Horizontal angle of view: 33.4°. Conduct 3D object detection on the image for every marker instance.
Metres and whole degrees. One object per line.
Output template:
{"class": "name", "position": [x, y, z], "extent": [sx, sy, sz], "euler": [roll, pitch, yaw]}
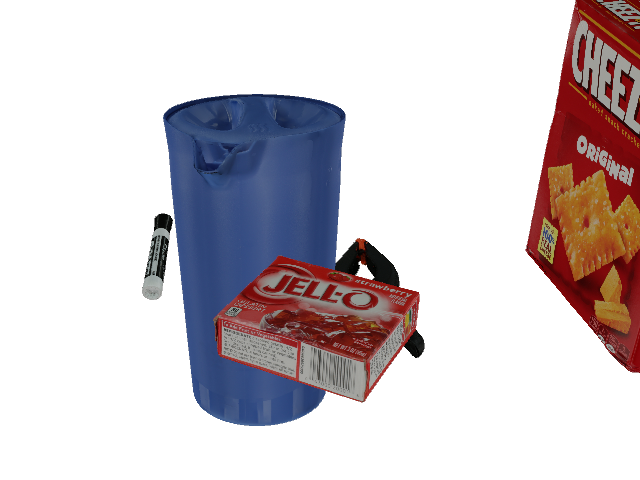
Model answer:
{"class": "marker", "position": [-0.161, 0.013, 1.059], "extent": [0.020, 0.020, 0.121], "euler": [0, 38, -1]}

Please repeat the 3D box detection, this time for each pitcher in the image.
{"class": "pitcher", "position": [-0.044, 0.010, 0.829], "extent": [0.149, 0.243, 0.145], "euler": [-10, 23, -24]}

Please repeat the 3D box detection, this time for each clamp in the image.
{"class": "clamp", "position": [0.058, 0.068, 1.168], "extent": [0.120, 0.171, 0.039], "euler": [6, -42, 5]}

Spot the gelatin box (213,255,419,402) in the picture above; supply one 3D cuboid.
{"class": "gelatin box", "position": [-0.001, 0.044, 0.573], "extent": [0.089, 0.030, 0.073], "euler": [15, 32, 22]}

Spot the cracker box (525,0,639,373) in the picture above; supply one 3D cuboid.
{"class": "cracker box", "position": [0.219, -0.041, 0.738], "extent": [0.072, 0.214, 0.164], "euler": [-7, 34, -15]}
